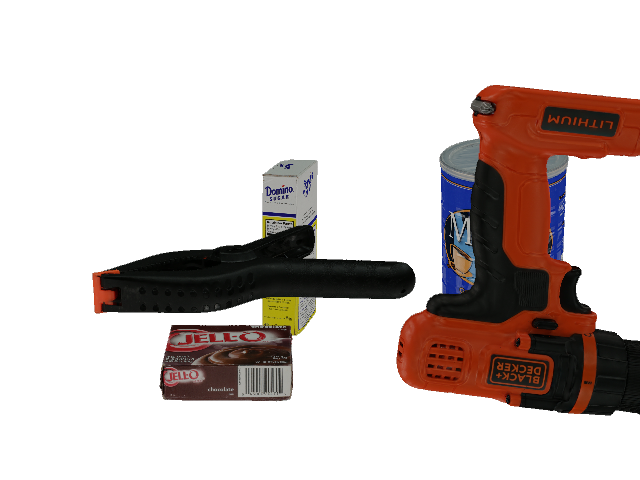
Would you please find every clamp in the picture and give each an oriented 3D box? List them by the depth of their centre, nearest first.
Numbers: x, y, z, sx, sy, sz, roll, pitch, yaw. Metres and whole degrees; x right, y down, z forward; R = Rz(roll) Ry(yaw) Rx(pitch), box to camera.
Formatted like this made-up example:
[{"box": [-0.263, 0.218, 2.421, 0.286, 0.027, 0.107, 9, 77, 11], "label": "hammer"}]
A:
[{"box": [-0.051, 0.024, 0.741, 0.209, 0.036, 0.165, -9, 14, -33], "label": "clamp"}]

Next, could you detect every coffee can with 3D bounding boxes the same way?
[{"box": [0.151, -0.004, 0.888, 0.103, 0.140, 0.103, -3, 22, 1], "label": "coffee can"}]

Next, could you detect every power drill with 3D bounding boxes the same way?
[{"box": [0.145, 0.009, 0.617, 0.184, 0.188, 0.057, 7, 8, -4], "label": "power drill"}]

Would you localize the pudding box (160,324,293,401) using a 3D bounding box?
[{"box": [-0.081, 0.106, 0.942, 0.113, 0.039, 0.090, 2, 18, -3], "label": "pudding box"}]

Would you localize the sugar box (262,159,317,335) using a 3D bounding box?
[{"box": [-0.033, 0.006, 1.152, 0.048, 0.176, 0.093, 2, 14, 13], "label": "sugar box"}]
